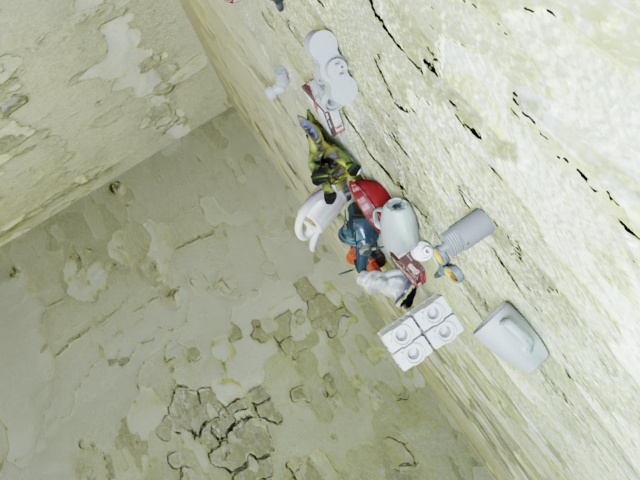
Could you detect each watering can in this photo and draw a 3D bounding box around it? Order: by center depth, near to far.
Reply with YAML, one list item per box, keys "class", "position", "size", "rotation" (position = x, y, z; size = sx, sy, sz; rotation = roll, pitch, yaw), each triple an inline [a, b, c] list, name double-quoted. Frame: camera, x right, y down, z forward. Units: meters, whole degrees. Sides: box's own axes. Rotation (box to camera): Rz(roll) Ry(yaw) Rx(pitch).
- class: "watering can"
  position: [0.005, -0.083, 1.653]
  size: [0.105, 0.226, 0.342]
  rotation: [36, -10, 16]

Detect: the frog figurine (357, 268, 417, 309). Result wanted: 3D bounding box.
- class: "frog figurine"
  position: [0.193, 0.116, 1.460]
  size: [0.161, 0.120, 0.138]
  rotation: [35, 28, 28]

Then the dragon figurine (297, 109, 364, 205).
- class: "dragon figurine"
  position: [0.004, -0.235, 1.302]
  size: [0.122, 0.248, 0.402]
  rotation: [-29, -39, 4]
